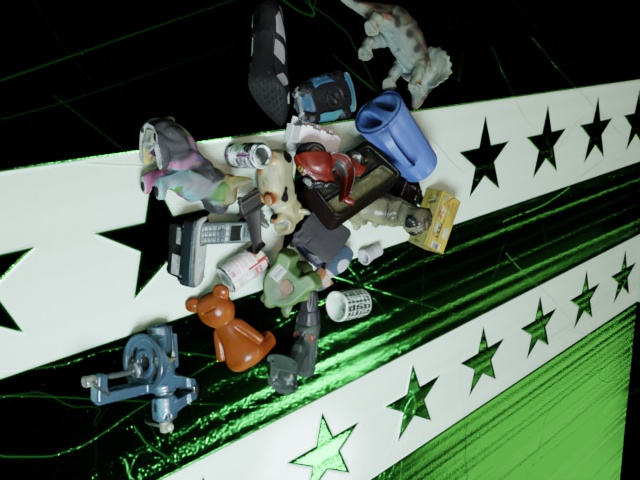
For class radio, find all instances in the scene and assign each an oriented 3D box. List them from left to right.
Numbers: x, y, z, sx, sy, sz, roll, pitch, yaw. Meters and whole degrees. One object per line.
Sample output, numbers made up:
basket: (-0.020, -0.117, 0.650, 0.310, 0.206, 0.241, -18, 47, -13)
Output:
radio: (0.073, -0.136, 1.310, 0.229, 0.073, 0.131, -35, 77, -28)

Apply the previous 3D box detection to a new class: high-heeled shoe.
high-heeled shoe: (-0.100, -0.388, 1.176, 0.145, 0.086, 0.248, -69, 156, -43)

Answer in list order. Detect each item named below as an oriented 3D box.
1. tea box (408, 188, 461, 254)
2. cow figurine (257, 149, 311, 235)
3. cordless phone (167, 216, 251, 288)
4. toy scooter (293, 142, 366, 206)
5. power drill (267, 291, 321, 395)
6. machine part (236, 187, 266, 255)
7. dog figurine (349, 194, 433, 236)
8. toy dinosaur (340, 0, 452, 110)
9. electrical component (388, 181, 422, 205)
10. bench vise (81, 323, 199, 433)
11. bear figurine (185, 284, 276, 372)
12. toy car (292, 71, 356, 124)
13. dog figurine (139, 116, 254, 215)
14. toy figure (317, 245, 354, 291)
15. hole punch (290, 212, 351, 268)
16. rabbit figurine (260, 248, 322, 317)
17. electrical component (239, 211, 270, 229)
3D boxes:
tea box: (0.338, -0.056, 1.581, 0.098, 0.068, 0.169, 25, 83, -40)
cow figurine: (-0.089, -0.108, 1.219, 0.127, 0.086, 0.194, -13, 100, -44)
cordless phone: (-0.225, 0.021, 1.147, 0.184, 0.089, 0.146, -3, 102, -45)
toy scooter: (0.027, -0.145, 1.214, 0.184, 0.075, 0.135, 4, 73, -28)
power drill: (-0.056, 0.252, 1.292, 0.207, 0.086, 0.231, -59, 154, -65)
machine part: (-0.145, -0.038, 1.156, 0.084, 0.039, 0.138, -47, 138, -56)
dog figurine: (0.170, -0.071, 1.366, 0.172, 0.191, 0.121, -7, 105, -36)
toy dinosaur: (0.199, -0.498, 1.346, 0.404, 0.131, 0.192, 51, 56, -30)
electrical component: (0.242, -0.123, 1.486, 0.119, 0.075, 0.047, 23, 86, -35)
bench vise: (-0.357, 0.282, 1.061, 0.240, 0.129, 0.223, 4, 91, -56)
bear figurine: (-0.201, 0.191, 1.199, 0.120, 0.132, 0.196, -32, 90, 9)
toy car: (-0.002, -0.318, 1.227, 0.162, 0.103, 0.109, -25, 109, -29)
dog figurine: (-0.243, -0.145, 1.079, 0.219, 0.109, 0.191, -5, 101, -42)
toy figure: (0.023, 0.077, 1.370, 0.064, 0.058, 0.154, 47, 71, -17)
hole punch: (-0.003, -0.004, 1.322, 0.116, 0.092, 0.142, 39, 72, -2)
rabbit figurine: (-0.061, 0.105, 1.261, 0.159, 0.121, 0.170, -58, 171, 13)
electrical component: (-0.158, -0.044, 1.220, 0.094, 0.021, 0.063, 46, 72, -36)
